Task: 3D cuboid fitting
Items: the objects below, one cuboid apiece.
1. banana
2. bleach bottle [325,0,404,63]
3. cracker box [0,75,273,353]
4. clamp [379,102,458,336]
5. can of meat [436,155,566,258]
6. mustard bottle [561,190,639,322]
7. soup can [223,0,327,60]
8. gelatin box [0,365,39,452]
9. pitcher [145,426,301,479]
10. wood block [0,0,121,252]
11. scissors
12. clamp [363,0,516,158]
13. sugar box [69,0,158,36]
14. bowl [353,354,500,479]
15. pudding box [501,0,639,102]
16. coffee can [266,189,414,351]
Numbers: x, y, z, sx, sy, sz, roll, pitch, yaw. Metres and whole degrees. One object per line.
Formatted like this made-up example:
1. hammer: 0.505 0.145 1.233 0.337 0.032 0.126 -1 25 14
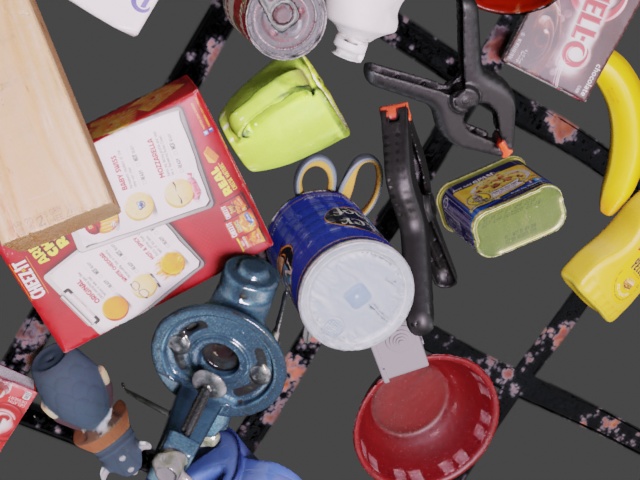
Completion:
1. banana: 0.296 -0.118 1.075 0.070 0.037 0.198 -12 115 21
2. bleach bottle: 0.074 -0.274 0.928 0.102 0.068 0.251 15 109 -20
3. cracker box: -0.173 -0.024 0.948 0.213 0.072 0.164 -27 115 -4
4. clamp: 0.089 -0.022 0.999 0.036 0.164 0.210 -9 108 17
5. can of meat: 0.178 -0.032 1.044 0.102 0.084 0.057 -24 116 -7
6. mustard bottle: 0.344 -0.007 1.118 0.191 0.058 0.096 -47 132 4
7. soup can: -0.040 -0.196 0.900 0.068 0.102 0.068 -6 113 -15
8. gelatin box: -0.320 0.149 0.995 0.089 0.030 0.073 30 100 -24
9. pitcher: -0.058 0.305 1.081 0.145 0.149 0.242 -46 121 -9
10. wood block: -0.238 -0.103 0.837 0.090 0.091 0.206 -22 88 -6
11. scissors: -0.007 0.001 1.040 0.096 0.016 0.202 23 103 -22
12. clamp: 0.137 -0.149 1.004 0.171 0.039 0.120 35 119 -29
13. sugar box: -0.148 -0.265 0.872 0.093 0.048 0.176 27 100 -24
14. bowl: 0.104 0.181 1.124 0.162 0.055 0.162 -6 113 -15
15. pudding box: 0.235 -0.200 1.005 0.090 0.039 0.113 26 104 -4
16. coffee can: 0.014 0.024 0.966 0.102 0.140 0.103 -5 112 -13
